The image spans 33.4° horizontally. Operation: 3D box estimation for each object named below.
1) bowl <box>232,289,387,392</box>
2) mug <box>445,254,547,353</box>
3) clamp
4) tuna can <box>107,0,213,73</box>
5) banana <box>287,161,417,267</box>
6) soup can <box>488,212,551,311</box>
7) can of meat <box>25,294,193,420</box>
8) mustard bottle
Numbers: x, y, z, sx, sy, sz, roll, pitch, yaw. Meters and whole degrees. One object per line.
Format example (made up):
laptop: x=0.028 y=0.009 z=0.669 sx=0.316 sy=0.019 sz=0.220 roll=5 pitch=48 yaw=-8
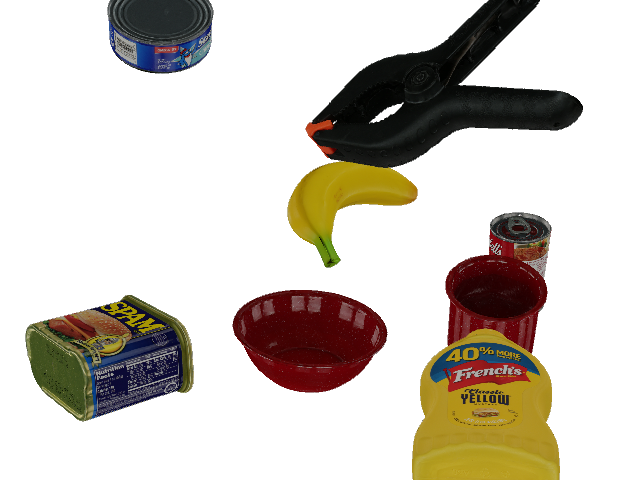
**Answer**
bowl: x=-0.012 y=0.112 z=1.122 sx=0.162 sy=0.055 sz=0.162 roll=3 pitch=25 yaw=-2
mug: x=0.159 y=0.066 z=1.012 sx=0.093 sy=0.081 sz=0.117 roll=-10 pitch=40 yaw=-10
clamp: x=0.075 y=-0.085 z=0.649 sx=0.172 sy=0.120 sz=0.039 roll=-30 pitch=-48 yaw=15
tuna can: x=-0.132 y=-0.176 z=0.880 sx=0.086 sy=0.086 sz=0.034 roll=0 pitch=-42 yaw=-8
banana: x=0.021 y=-0.032 z=0.859 sx=0.037 sy=0.069 sz=0.197 roll=-34 pitch=1 yaw=31
soup can: x=0.226 y=0.028 z=1.217 sx=0.068 sy=0.102 sz=0.068 roll=-2 pitch=30 yaw=1
can of meat: x=-0.155 y=0.084 z=0.774 sx=0.083 sy=0.057 sz=0.102 roll=-15 pitch=22 yaw=-36
mustard bottle: x=0.120 y=0.118 z=0.775 sx=0.096 sy=0.058 sz=0.191 roll=-1 pitch=24 yaw=9
